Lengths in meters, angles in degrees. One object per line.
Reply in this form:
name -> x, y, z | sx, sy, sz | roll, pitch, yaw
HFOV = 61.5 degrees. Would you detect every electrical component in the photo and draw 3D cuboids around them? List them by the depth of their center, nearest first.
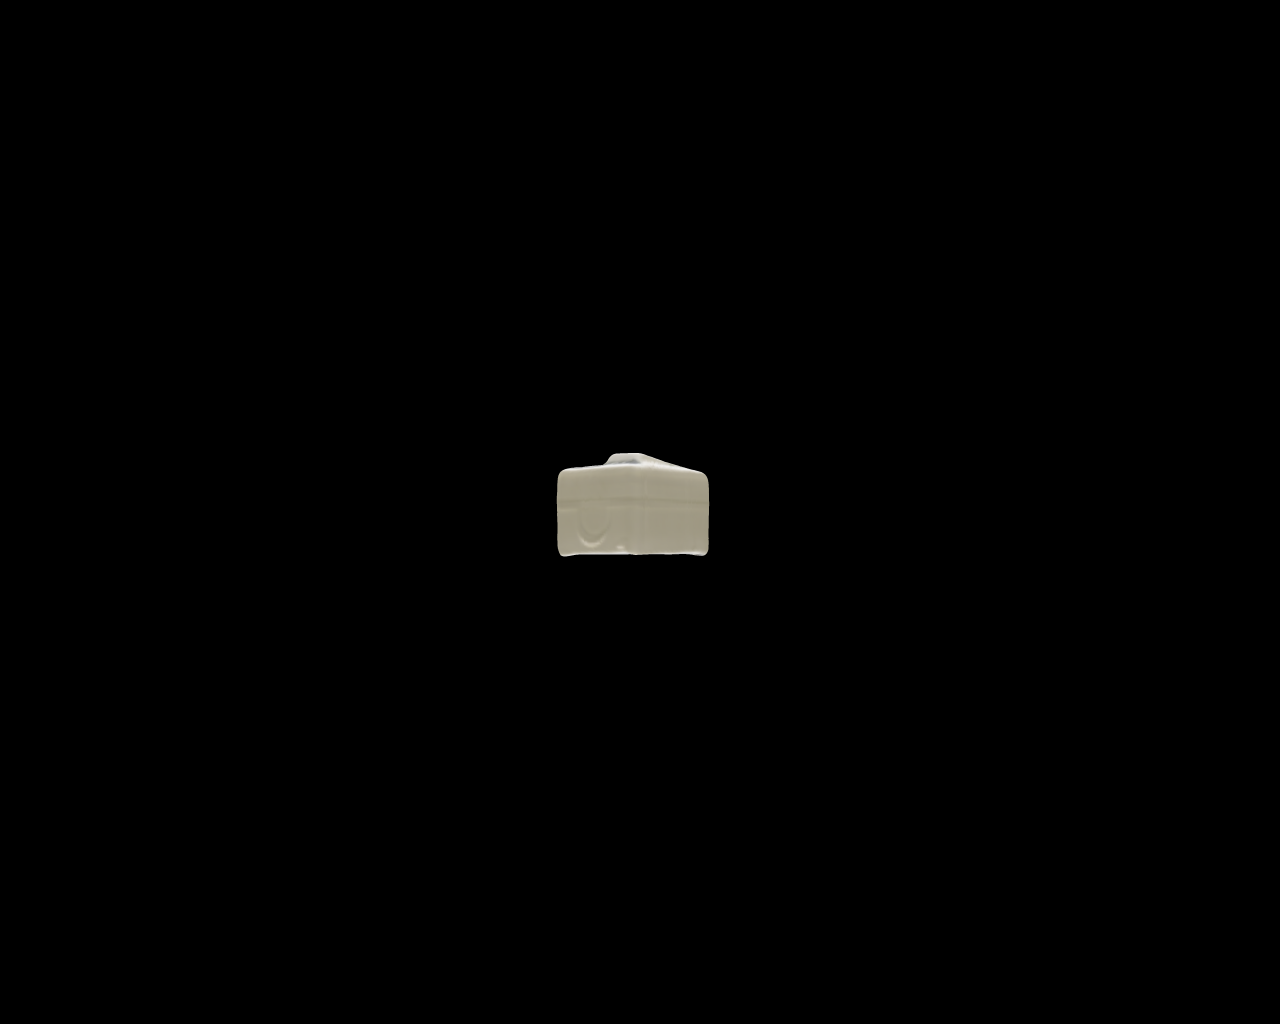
electrical component -> 0.001, -0.003, 0.650 | 0.062, 0.061, 0.096 | -2, -3, 36
